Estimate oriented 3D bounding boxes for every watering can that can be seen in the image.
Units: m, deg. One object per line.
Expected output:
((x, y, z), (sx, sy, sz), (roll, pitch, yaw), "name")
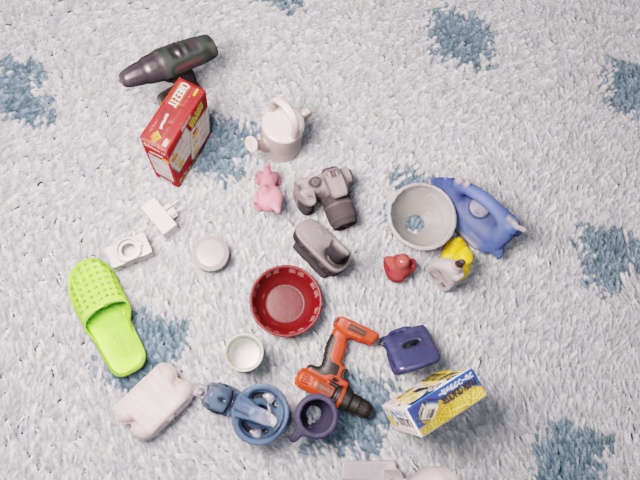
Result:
((-0.090, -0.254, 1.312), (0.101, 0.194, 0.173), (31, 74, 2), "watering can")

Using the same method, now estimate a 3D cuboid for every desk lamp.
((0.155, 0.508, 1.139), (0.203, 0.213, 0.118), (2, 75, -6), "desk lamp")

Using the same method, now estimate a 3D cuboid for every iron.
((0.370, -0.081, 1.355), (0.258, 0.141, 0.119), (42, 75, 4), "iron")

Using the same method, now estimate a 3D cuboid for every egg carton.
((-0.342, 0.337, 1.193), (0.107, 0.069, 0.150), (43, 75, 5), "egg carton")

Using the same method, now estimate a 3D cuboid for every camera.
((0.023, -0.091, 1.334), (0.143, 0.100, 0.137), (-18, 79, -11), "camera")

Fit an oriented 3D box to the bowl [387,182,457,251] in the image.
((0.234, -0.048, 1.363), (0.167, 0.074, 0.167), (2, 76, -7), "bowl")

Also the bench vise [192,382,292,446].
((-0.154, 0.346, 1.137), (0.207, 0.219, 0.121), (4, 75, -6), "bench vise")

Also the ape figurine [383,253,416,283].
((0.185, 0.057, 1.321), (0.078, 0.092, 0.076), (27, 74, 0), "ape figurine")

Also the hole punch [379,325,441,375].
((0.199, 0.243, 1.276), (0.109, 0.091, 0.101), (-16, 78, -11), "hole punch")

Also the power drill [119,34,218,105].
((-0.334, -0.369, 1.302), (0.230, 0.208, 0.075), (-36, 82, -14), "power drill")

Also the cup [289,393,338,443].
((-0.021, 0.381, 1.210), (0.118, 0.095, 0.091), (-42, 84, -15), "cup")

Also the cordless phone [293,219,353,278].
((0.012, 0.005, 1.264), (0.147, 0.185, 0.094), (41, 75, 4), "cordless phone")

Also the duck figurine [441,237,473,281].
((0.331, 0.040, 1.348), (0.077, 0.086, 0.104), (2, 75, -6), "duck figurine")

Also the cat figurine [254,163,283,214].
((-0.118, -0.114, 1.312), (0.067, 0.117, 0.128), (-1, 76, -7), "cat figurine")

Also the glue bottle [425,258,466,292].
((0.293, 0.068, 1.290), (0.037, 0.173, 0.078), (-36, 82, -14), "glue bottle")
